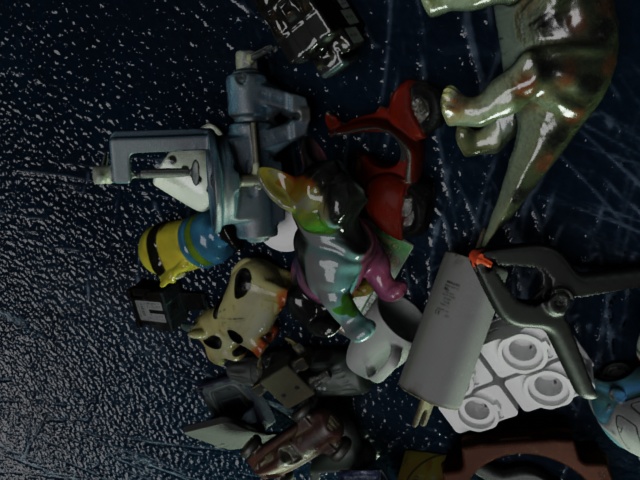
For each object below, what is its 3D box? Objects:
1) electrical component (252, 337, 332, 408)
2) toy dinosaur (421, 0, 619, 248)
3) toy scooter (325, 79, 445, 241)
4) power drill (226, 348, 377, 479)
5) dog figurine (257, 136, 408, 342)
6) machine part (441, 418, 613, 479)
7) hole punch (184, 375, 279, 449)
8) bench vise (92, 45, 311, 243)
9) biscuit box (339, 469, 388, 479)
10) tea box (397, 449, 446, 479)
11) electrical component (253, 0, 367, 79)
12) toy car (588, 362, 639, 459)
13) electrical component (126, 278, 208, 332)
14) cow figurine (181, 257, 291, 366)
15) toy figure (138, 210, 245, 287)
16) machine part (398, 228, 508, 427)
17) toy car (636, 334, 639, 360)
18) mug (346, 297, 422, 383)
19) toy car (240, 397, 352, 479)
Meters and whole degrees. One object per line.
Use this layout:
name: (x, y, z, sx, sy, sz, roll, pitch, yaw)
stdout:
electrical component: (-0.044, 0.183, 0.739, 0.078, 0.045, 0.102, 42, 113, -17)
toy dinosaur: (0.204, -0.186, 0.494, 0.192, 0.131, 0.404, -7, 117, 26)
toy scooter: (0.068, -0.091, 0.614, 0.135, 0.075, 0.183, 10, 114, 19)
power drill: (-0.014, 0.254, 0.814, 0.232, 0.086, 0.207, -15, 99, 25)
dog figurine: (-0.001, -0.002, 0.619, 0.192, 0.108, 0.219, -5, 118, 55)
machine part: (0.268, 0.339, 0.687, 0.201, 0.087, 0.201, -12, 88, 18)
hole punch: (-0.144, 0.285, 0.884, 0.142, 0.092, 0.115, -25, 131, 28)
bench vise: (-0.131, -0.103, 0.608, 0.241, 0.129, 0.223, -5, 110, -14)
biscuit box: (0.082, 0.400, 0.794, 0.063, 0.059, 0.202, -8, 139, 16)
tea box: (0.139, 0.392, 0.752, 0.068, 0.169, 0.098, -2, 111, 24)
electrical component: (-0.010, -0.235, 0.556, 0.058, 0.115, 0.134, -29, 98, 33)
toy car: (0.389, 0.198, 0.596, 0.162, 0.103, 0.109, -20, 105, 31)
electrical component: (-0.240, 0.104, 0.852, 0.119, 0.048, 0.074, 5, 116, 23)
cow figurine: (-0.120, 0.107, 0.780, 0.127, 0.085, 0.194, 32, 118, 9)
toy figure: (-0.179, 0.002, 0.760, 0.180, 0.082, 0.089, -21, 92, 34)
machine part: (0.154, 0.102, 0.622, 0.079, 0.079, 0.243, 20, 91, 13)
toy car: (0.397, 0.054, 0.536, 0.073, 0.056, 0.201, 16, 116, -17)
mug: (0.081, 0.141, 0.698, 0.081, 0.110, 0.107, 25, 126, -13)
toy car: (-0.042, 0.300, 0.771, 0.089, 0.053, 0.202, 47, 122, -2)
